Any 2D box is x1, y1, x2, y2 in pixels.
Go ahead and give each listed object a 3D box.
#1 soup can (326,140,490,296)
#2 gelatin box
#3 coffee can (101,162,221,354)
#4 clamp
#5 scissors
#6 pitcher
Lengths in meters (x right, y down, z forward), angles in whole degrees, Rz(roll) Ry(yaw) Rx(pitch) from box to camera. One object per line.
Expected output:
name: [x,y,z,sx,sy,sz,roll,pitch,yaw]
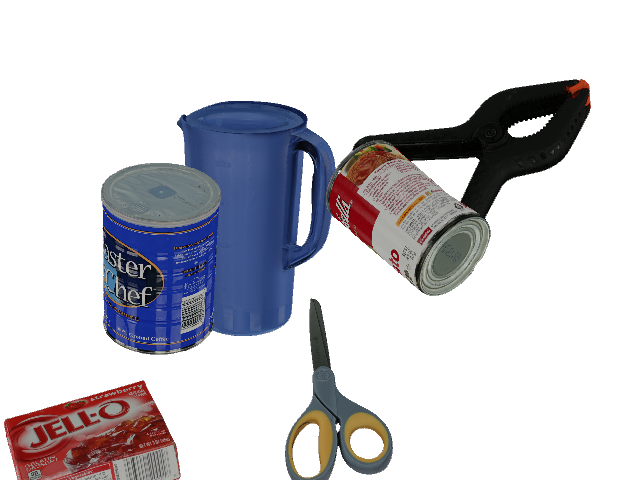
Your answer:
soup can: [0.061,-0.016,0.750,0.068,0.069,0.102,0,33,-46]
gelatin box: [-0.135,0.122,0.628,0.089,0.030,0.073,-13,27,-19]
coffee can: [-0.143,0.016,0.954,0.102,0.140,0.103,5,32,-3]
clamp: [0.151,-0.073,0.928,0.210,0.165,0.036,-25,-40,-3]
scissors: [0.021,0.125,0.905,0.096,0.016,0.201,3,44,11]
pitcher: [-0.073,-0.022,1.154,0.144,0.243,0.149,-5,22,-17]
